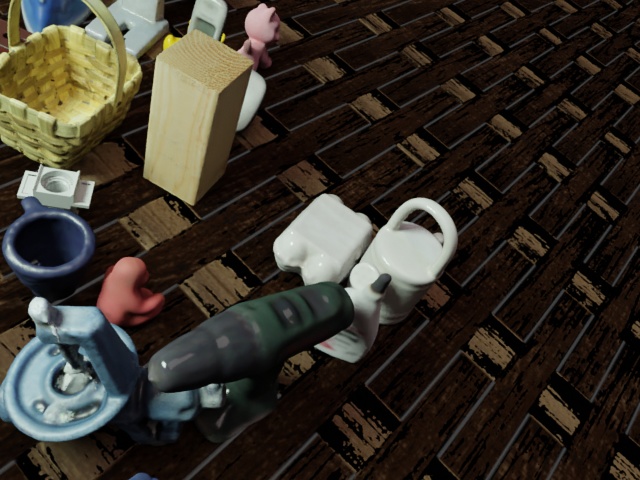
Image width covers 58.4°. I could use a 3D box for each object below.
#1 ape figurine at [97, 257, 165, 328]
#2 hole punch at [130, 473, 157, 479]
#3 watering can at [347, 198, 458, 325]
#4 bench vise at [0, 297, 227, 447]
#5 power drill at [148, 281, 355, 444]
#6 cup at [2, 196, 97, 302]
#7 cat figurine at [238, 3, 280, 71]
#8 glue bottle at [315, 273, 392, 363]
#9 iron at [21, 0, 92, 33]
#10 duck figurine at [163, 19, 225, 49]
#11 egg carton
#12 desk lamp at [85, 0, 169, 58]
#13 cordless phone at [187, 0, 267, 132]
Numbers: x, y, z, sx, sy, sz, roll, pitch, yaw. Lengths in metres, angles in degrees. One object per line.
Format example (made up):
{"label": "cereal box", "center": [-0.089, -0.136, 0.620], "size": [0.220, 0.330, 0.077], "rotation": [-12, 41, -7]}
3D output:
{"label": "ape figurine", "center": [-0.219, 0.054, 0.659], "size": [0.076, 0.092, 0.077], "rotation": [-28, 68, -36]}
{"label": "hole punch", "center": [-0.165, 0.271, 0.513], "size": [0.108, 0.091, 0.101], "rotation": [45, 51, 15]}
{"label": "watering can", "center": [0.110, 0.028, 0.749], "size": [0.101, 0.194, 0.173], "rotation": [33, 49, 5]}
{"label": "bench vise", "center": [-0.192, 0.114, 0.538], "size": [0.208, 0.219, 0.121], "rotation": [-5, 56, -26]}
{"label": "power drill", "center": [-0.075, 0.127, 0.585], "size": [0.230, 0.208, 0.075], "rotation": [-24, 66, -35]}
{"label": "cup", "center": [-0.309, 0.017, 0.649], "size": [0.092, 0.095, 0.117], "rotation": [-22, 65, -34]}
{"label": "cat figurine", "center": [-0.111, -0.357, 1.009], "size": [0.067, 0.117, 0.128], "rotation": [25, 48, -2]}
{"label": "glue bottle", "center": [0.045, 0.089, 0.689], "size": [0.078, 0.173, 0.037], "rotation": [21, 49, -5]}
{"label": "iron", "center": [-0.425, -0.448, 0.932], "size": [0.119, 0.141, 0.258], "rotation": [9, 51, -16]}
{"label": "duck figurine", "center": [-0.210, -0.338, 0.974], "size": [0.105, 0.086, 0.077], "rotation": [6, 52, -18]}
{"label": "egg carton", "center": [0.007, 0.003, 0.809], "size": [0.107, 0.069, 0.150], "rotation": [35, 49, 6]}
{"label": "desk lamp", "center": [-0.285, -0.445, 0.941], "size": [0.118, 0.213, 0.203], "rotation": [24, 49, -3]}
{"label": "cordless phone", "center": [-0.148, -0.270, 0.881], "size": [0.147, 0.185, 0.094], "rotation": [25, 48, -2]}
